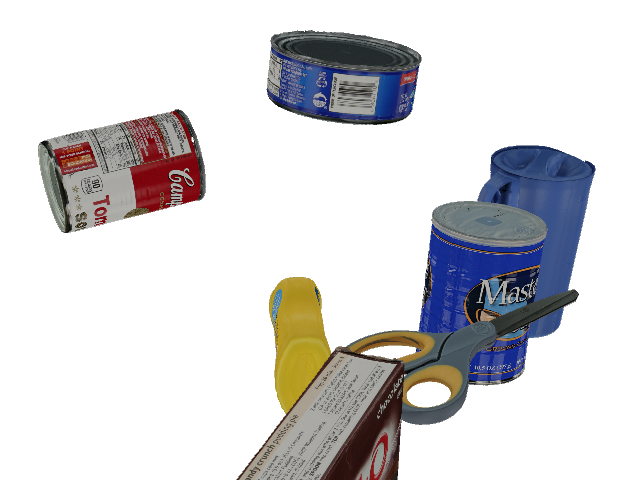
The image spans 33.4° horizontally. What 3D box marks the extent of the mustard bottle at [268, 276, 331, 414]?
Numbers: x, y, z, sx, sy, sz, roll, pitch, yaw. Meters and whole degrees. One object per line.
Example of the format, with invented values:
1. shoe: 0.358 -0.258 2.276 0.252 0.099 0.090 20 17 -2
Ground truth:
1. mustard bottle: -0.023 0.093 1.115 0.058 0.096 0.191 -2 27 -5

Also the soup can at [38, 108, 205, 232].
1. soup can: -0.141 -0.049 0.755 0.102 0.068 0.069 -16 6 -21

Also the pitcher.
1. pitcher: 0.272 0.005 1.416 0.149 0.243 0.145 5 24 4

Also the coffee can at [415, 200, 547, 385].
1. coffee can: 0.145 0.046 0.975 0.103 0.140 0.103 4 21 -2

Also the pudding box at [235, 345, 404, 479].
1. pudding box: 0.001 0.113 0.468 0.039 0.090 0.113 12 31 18

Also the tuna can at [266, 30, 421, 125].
1. tuna can: 0.013 -0.093 0.606 0.086 0.034 0.086 6 22 -3

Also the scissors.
1. scissors: 0.111 0.077 0.722 0.201 0.016 0.096 -9 34 -17
